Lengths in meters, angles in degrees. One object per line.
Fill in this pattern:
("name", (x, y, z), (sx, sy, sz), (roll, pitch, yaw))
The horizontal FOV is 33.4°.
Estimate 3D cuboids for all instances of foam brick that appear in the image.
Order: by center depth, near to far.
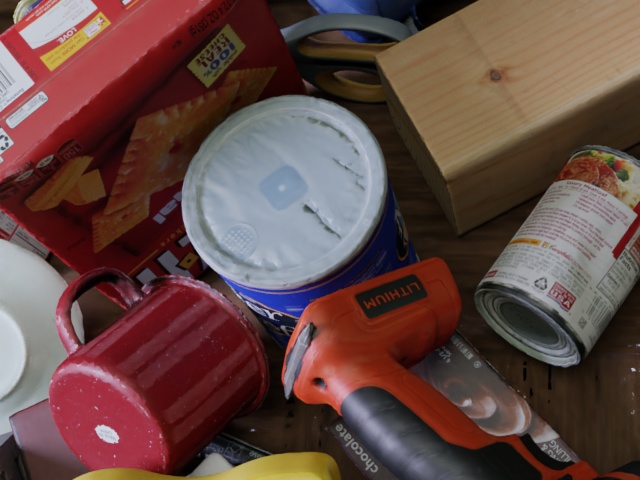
("foam brick", (-0.132, 0.129, 0.604), (0.051, 0.053, 0.078), (-26, 65, 2))

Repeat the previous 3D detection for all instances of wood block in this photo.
("wood block", (0.146, -0.100, 0.611), (0.206, 0.090, 0.091), (-27, 65, 1))

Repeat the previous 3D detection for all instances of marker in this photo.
("marker", (-0.023, 0.130, 0.595), (0.121, 0.020, 0.020), (18, 73, 20))

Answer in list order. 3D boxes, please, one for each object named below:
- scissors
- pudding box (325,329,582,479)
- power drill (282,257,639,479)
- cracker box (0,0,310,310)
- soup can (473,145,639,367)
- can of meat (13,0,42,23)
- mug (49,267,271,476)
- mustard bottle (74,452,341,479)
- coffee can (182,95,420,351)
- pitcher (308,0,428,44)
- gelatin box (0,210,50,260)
("scissors", (-0.034, -0.113, 0.668), (0.202, 0.096, 0.016), (2, 68, 25))
("pudding box", (0.073, 0.115, 0.565), (0.090, 0.039, 0.114), (-40, 64, -7))
("power drill", (0.086, 0.089, 0.497), (0.184, 0.057, 0.188), (-16, 48, -38))
("cracker box", (-0.088, -0.055, 0.581), (0.164, 0.213, 0.072), (-40, 66, -5))
("soup can", (0.137, 0.009, 0.572), (0.069, 0.068, 0.102), (30, 70, 23))
("can of meat", (-0.140, -0.140, 0.717), (0.102, 0.057, 0.084), (-35, 67, -2))
("mug", (-0.093, 0.068, 0.559), (0.117, 0.093, 0.081), (56, 43, -6))
("mustard bottle", (-0.082, 0.156, 0.507), (0.191, 0.058, 0.096), (-5, 99, 6))
("coffee can", (-0.004, 0.001, 0.577), (0.103, 0.140, 0.103), (-5, 67, 11))
("pitcher", (0.089, -0.235, 0.670), (0.242, 0.149, 0.145), (-39, 39, -8))
("gelatin box", (-0.191, -0.024, 0.670), (0.030, 0.073, 0.089), (21, 75, 31))
